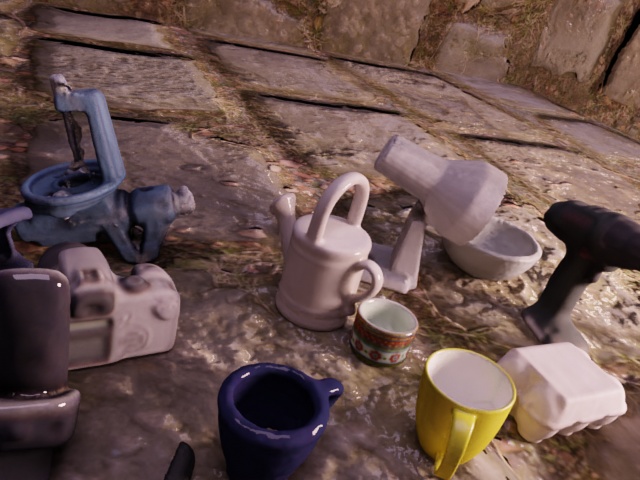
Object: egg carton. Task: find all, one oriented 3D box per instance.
[{"bbox_3d":[0.271,0.173,0.660,0.151,0.069,0.107,-1,31,-29],"label":"egg carton"}]

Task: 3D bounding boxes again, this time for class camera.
[{"bbox_3d":[-0.232,0.050,0.595,0.144,0.101,0.136,-4,33,-33],"label":"camera"}]

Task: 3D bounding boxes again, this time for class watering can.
[{"bbox_3d":[0.005,0.003,0.705,0.172,0.194,0.101,21,28,11],"label":"watering can"}]

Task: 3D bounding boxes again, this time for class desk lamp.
[{"bbox_3d":[0.136,-0.035,0.823,0.203,0.213,0.118,15,27,0],"label":"desk lamp"}]

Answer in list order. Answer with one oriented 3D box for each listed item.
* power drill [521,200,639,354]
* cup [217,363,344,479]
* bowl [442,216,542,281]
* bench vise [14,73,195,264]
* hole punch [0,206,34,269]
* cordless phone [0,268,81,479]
[{"bbox_3d":[0.366,0.051,0.787,0.076,0.208,0.229,8,28,-14],"label":"power drill"},{"bbox_3d":[-0.036,0.164,0.488,0.118,0.095,0.091,-8,35,-38],"label":"cup"},{"bbox_3d":[0.272,0.019,0.946,0.167,0.075,0.167,12,27,-6],"label":"bowl"},{"bbox_3d":[-0.263,-0.088,0.708,0.208,0.220,0.121,-2,32,-30],"label":"bench vise"},{"bbox_3d":[-0.382,0.002,0.618,0.101,0.091,0.109,20,27,9],"label":"hole punch"},{"bbox_3d":[-0.250,0.093,0.412,0.148,0.185,0.094,1,30,-26],"label":"cordless phone"}]
